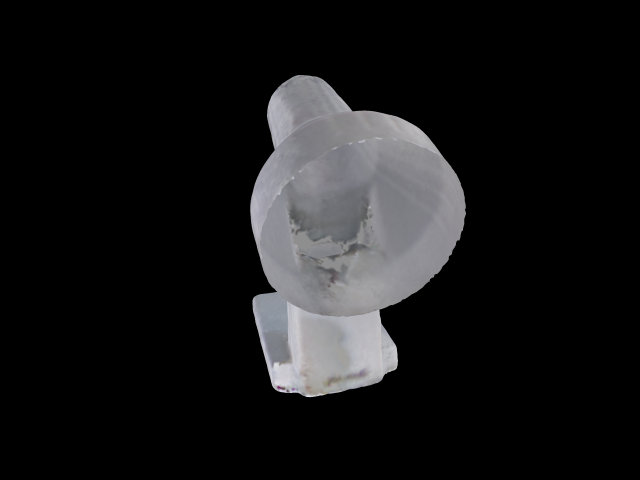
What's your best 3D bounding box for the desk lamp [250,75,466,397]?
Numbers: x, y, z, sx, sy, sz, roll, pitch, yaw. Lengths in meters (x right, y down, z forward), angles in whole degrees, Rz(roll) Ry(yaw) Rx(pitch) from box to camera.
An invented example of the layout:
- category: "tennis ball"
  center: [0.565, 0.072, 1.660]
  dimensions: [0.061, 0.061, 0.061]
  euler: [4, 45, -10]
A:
- category: "desk lamp"
  center: [0.004, 0.001, 0.400]
  dimensions: [0.118, 0.214, 0.202]
  euler: [-6, 23, -14]
